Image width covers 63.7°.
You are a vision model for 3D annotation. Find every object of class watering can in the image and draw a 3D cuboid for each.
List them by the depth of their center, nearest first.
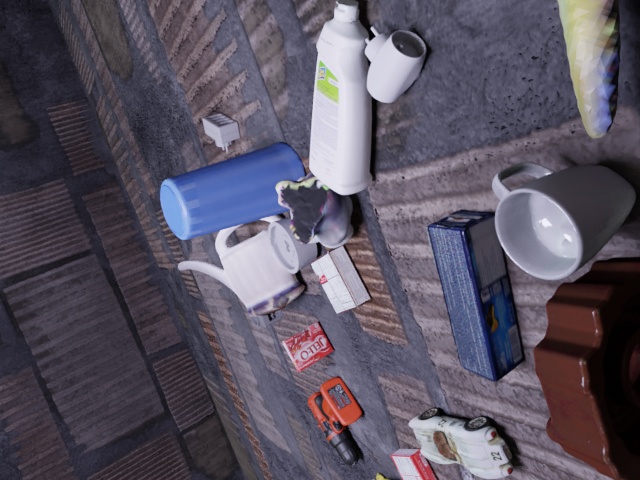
[{"bbox_3d":[-0.172,0.071,1.159,0.343,0.105,0.225,-29,88,34],"label":"watering can"}]

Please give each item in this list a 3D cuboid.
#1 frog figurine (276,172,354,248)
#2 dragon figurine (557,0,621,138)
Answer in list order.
[{"bbox_3d":[0.003,-0.044,0.868,0.139,0.122,0.158,44,-177,21],"label":"frog figurine"},{"bbox_3d":[0.162,-0.301,0.380,0.247,0.122,0.401,-121,24,-54],"label":"dragon figurine"}]
